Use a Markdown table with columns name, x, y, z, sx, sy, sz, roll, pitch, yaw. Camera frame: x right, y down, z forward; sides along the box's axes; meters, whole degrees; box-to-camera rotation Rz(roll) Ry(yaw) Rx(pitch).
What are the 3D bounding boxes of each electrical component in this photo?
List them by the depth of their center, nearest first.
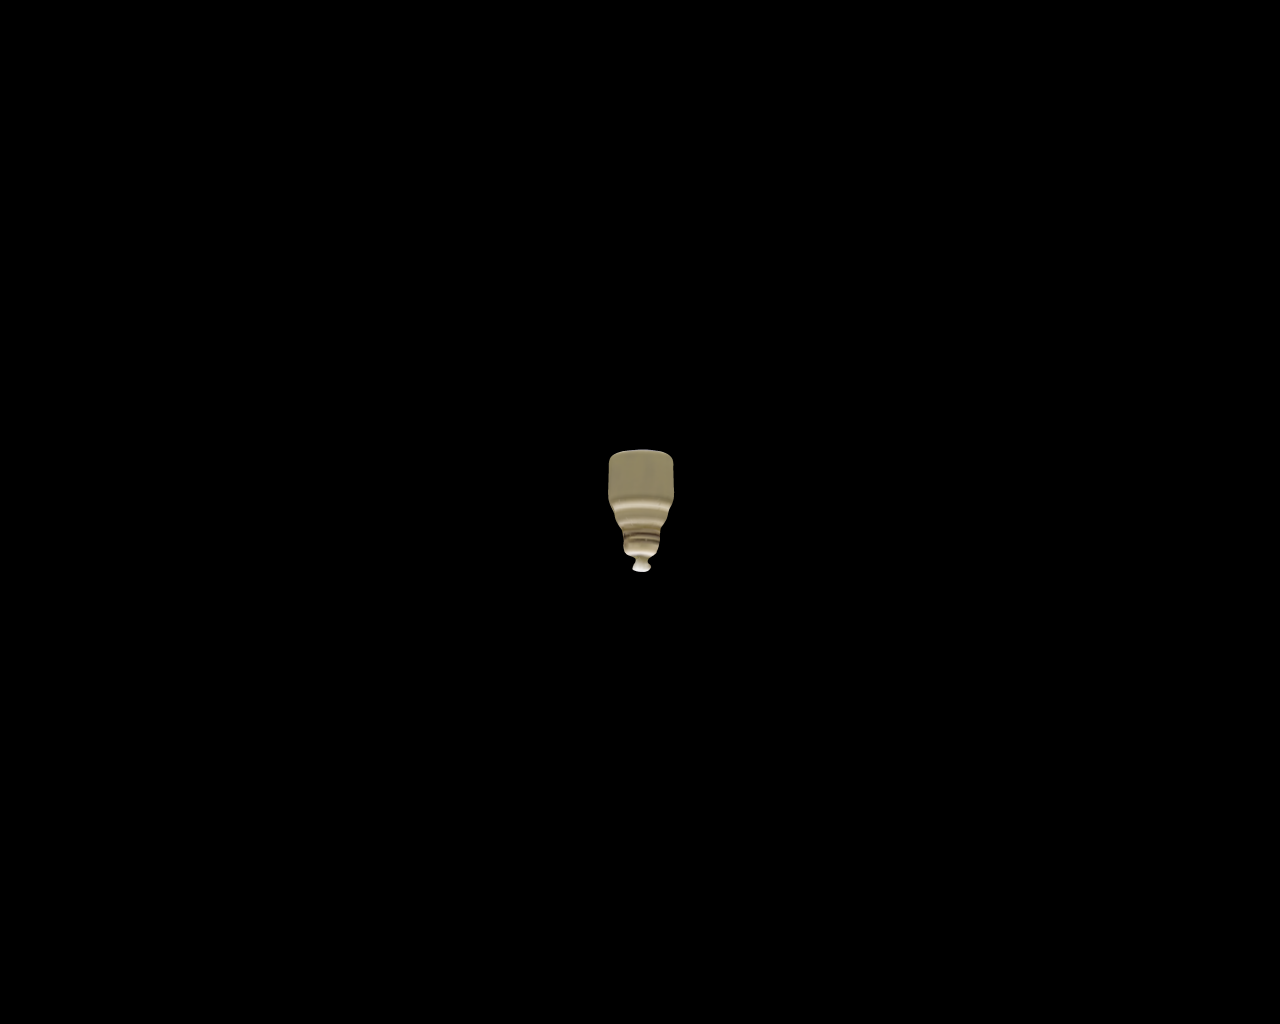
| name | x | y | z | sx | sy | sz | roll | pitch | yaw |
| --- | --- | --- | --- | --- | --- | --- | --- | --- | --- |
| electrical component | 0.001 | -0.003 | 0.650 | 0.040 | 0.078 | 0.040 | 0 | -11 | 0 |
